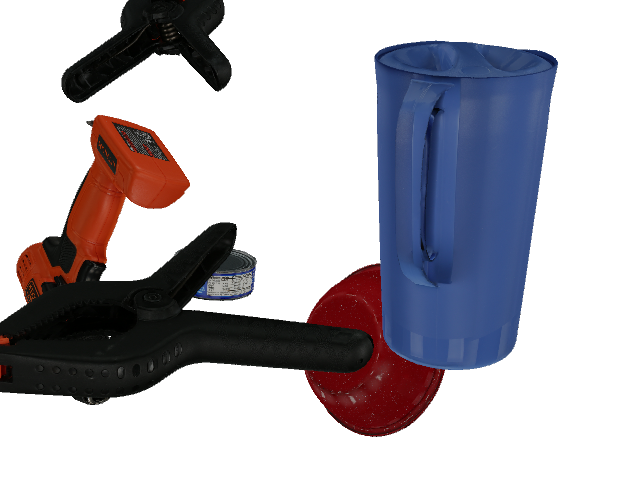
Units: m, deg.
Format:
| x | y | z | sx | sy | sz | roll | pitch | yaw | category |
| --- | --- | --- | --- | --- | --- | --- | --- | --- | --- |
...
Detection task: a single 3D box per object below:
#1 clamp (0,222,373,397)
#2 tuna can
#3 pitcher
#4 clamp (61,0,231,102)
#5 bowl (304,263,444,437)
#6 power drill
| x | y | z | sx | sy | sz | roll | pitch | yaw | category |
| --- | --- | --- | --- | --- | --- | --- | --- | --- | --- |
| -0.097 | 0.042 | 0.614 | 0.209 | 0.036 | 0.165 | -8 | 30 | -27 | clamp |
| -0.110 | 0.034 | 1.112 | 0.086 | 0.034 | 0.086 | 5 | 16 | -2 | tuna can |
| 0.100 | -0.024 | 0.814 | 0.149 | 0.243 | 0.145 | -7 | 22 | -19 | pitcher |
| -0.105 | -0.153 | 0.785 | 0.120 | 0.039 | 0.171 | 7 | 43 | 13 | clamp |
| 0.035 | 0.097 | 0.974 | 0.162 | 0.162 | 0.055 | 0 | -10 | 42 | bowl |
| -0.173 | 0.011 | 0.839 | 0.057 | 0.188 | 0.185 | 15 | 25 | -40 | power drill |
